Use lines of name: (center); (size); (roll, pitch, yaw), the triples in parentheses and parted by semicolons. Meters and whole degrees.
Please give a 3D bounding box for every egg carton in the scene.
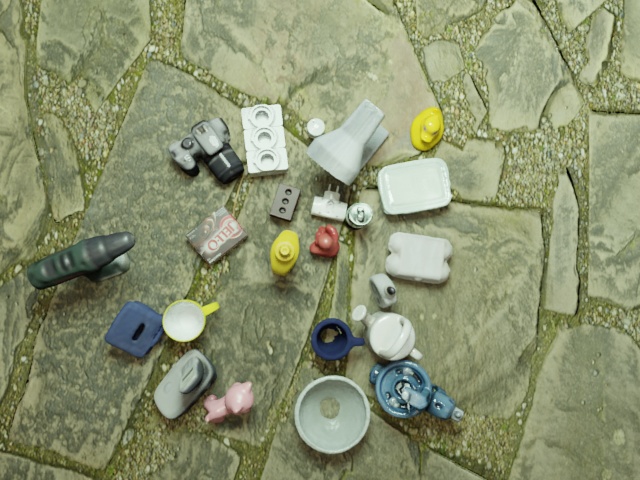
egg carton: (0.226, 0.042, 1.312); (0.150, 0.069, 0.107); (7, 85, -3)

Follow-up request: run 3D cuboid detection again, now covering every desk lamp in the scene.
desk lamp: (0.066, -0.213, 1.248); (0.118, 0.213, 0.203); (38, 85, 0)

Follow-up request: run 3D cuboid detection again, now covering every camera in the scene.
camera: (-0.245, -0.187, 1.283); (0.143, 0.100, 0.137); (-36, 89, -5)

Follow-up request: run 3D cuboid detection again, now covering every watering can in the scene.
watering can: (0.146, 0.206, 1.232); (0.173, 0.194, 0.101); (14, 85, -2)

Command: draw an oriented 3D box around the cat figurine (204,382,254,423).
cat figurine: (-0.193, 0.355, 1.238); (0.128, 0.117, 0.067); (-29, 88, -5)

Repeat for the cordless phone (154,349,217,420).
cordless phone: (-0.291, 0.311, 1.201); (0.094, 0.185, 0.148); (37, 85, 0)

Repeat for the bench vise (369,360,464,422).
bench vise: (0.216, 0.324, 1.215); (0.207, 0.219, 0.121); (8, 85, -3)

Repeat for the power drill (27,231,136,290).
power drill: (-0.474, 0.040, 1.197); (0.229, 0.208, 0.076); (-22, 87, -5)

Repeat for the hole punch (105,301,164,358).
hole punch: (-0.397, 0.194, 1.250); (0.101, 0.091, 0.109); (31, 85, -1)

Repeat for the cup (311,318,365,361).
cup: (0.037, 0.218, 1.274); (0.118, 0.095, 0.092); (5, 85, -3)

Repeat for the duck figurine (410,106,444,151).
duck figurine: (0.255, -0.265, 1.328); (0.077, 0.086, 0.105); (23, 85, -1)

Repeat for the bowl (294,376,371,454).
bowl: (0.025, 0.380, 1.272); (0.167, 0.074, 0.167); (0, 86, -4)

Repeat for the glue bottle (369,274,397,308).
glue bottle: (0.144, 0.111, 1.250); (0.037, 0.173, 0.078); (-19, 87, -4)

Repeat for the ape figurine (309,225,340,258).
ape figurine: (0.012, 0.005, 1.290); (0.078, 0.092, 0.076); (-31, 88, -5)
